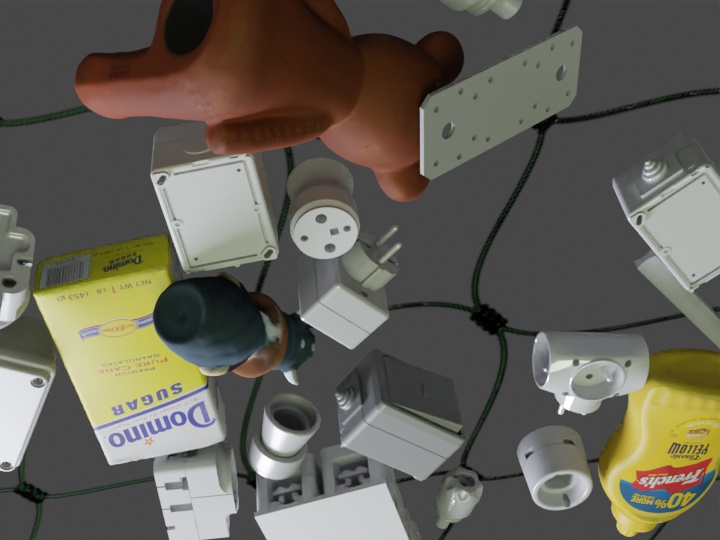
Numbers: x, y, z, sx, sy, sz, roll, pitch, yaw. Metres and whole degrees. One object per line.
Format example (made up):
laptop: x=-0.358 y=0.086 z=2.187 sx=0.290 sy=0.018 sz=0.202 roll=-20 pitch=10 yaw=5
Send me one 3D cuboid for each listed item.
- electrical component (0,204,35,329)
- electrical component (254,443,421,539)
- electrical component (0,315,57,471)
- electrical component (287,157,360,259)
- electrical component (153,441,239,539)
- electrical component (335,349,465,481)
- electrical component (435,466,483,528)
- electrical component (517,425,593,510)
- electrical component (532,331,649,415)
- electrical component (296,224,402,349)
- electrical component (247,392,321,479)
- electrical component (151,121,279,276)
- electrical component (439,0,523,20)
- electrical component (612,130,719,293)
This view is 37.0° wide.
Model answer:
electrical component: x=-0.242 y=0.004 z=0.695 sx=0.058 sy=0.078 sz=0.057 roll=9 pitch=148 yaw=-17
electrical component: x=-0.009 y=0.226 z=0.906 sx=0.105 sy=0.060 sz=0.186 roll=-16 pitch=129 yaw=5
electrical component: x=-0.279 y=0.079 z=0.758 sx=0.109 sy=0.056 sz=0.108 roll=17 pitch=125 yaw=-19
electrical component: x=-0.024 y=-0.040 z=0.694 sx=0.045 sy=0.055 sz=0.045 roll=-3 pitch=129 yaw=-4
electrical component: x=-0.127 y=0.167 z=0.851 sx=0.056 sy=0.050 sz=0.089 roll=-5 pitch=128 yaw=-3
electrical component: x=0.027 y=0.105 z=0.812 sx=0.096 sy=0.061 sz=0.061 roll=27 pitch=121 yaw=-25
electrical component: x=0.079 y=0.196 z=0.909 sx=0.035 sy=0.035 sz=0.061 roll=10 pitch=129 yaw=-15
electrical component: x=0.161 y=0.163 z=0.884 sx=0.055 sy=0.047 sz=0.055 roll=-3 pitch=129 yaw=-4
electrical component: x=0.172 y=0.083 z=0.823 sx=0.077 sy=0.044 sz=0.079 roll=2 pitch=128 yaw=-8
electrical component: x=0.000 y=0.000 z=0.722 sx=0.047 sy=0.065 sz=0.077 roll=33 pitch=118 yaw=-28
electrical component: x=-0.060 y=0.129 z=0.832 sx=0.045 sy=0.045 sz=0.055 roll=13 pitch=126 yaw=-16
electrical component: x=-0.089 y=-0.045 z=0.678 sx=0.062 sy=0.061 sz=0.096 roll=-11 pitch=129 yaw=1
electrical component: x=0.065 y=-0.166 z=0.611 sx=0.062 sy=0.043 sz=0.043 roll=28 pitch=120 yaw=-28
electrical component: x=0.215 y=-0.045 z=0.719 sx=0.062 sy=0.061 sz=0.096 roll=-36 pitch=118 yaw=20
